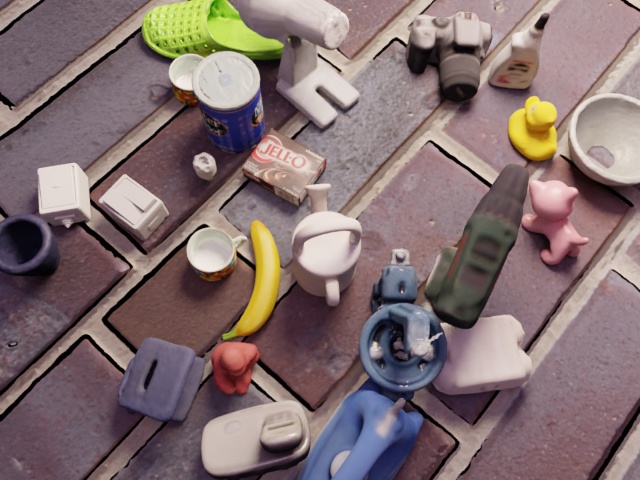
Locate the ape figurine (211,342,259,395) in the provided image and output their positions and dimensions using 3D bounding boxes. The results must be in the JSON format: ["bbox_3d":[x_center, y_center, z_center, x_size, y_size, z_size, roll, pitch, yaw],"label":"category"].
[{"bbox_3d":[-0.122,0.175,0.812,0.078,0.092,0.076,-35,75,-13],"label":"ape figurine"}]

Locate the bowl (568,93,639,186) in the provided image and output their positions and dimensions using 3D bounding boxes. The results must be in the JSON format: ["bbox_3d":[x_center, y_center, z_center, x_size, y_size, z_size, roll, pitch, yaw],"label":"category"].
[{"bbox_3d":[0.487,-0.157,0.962,0.167,0.075,0.167,1,70,-2],"label":"bowl"}]

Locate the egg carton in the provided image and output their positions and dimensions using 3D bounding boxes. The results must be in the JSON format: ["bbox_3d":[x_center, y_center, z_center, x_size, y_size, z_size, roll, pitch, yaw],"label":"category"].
[{"bbox_3d":[0.231,0.169,0.839,0.150,0.069,0.107,-8,71,-5],"label":"egg carton"}]

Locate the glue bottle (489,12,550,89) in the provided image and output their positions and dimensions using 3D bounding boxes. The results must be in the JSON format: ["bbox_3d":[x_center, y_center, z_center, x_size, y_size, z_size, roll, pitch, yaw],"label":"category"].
[{"bbox_3d":[0.344,-0.319,0.962,0.078,0.173,0.037,4,70,0],"label":"glue bottle"}]

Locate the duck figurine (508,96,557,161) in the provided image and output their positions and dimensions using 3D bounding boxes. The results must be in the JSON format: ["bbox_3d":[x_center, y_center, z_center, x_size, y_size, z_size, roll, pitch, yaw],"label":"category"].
[{"bbox_3d":[0.369,-0.192,0.964,0.077,0.086,0.104,-18,72,-8],"label":"duck figurine"}]

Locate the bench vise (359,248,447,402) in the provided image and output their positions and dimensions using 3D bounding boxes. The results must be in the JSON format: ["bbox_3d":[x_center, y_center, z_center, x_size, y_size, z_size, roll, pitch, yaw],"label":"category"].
[{"bbox_3d":[0.103,0.108,0.777,0.121,0.220,0.207,-15,71,-7],"label":"bench vise"}]

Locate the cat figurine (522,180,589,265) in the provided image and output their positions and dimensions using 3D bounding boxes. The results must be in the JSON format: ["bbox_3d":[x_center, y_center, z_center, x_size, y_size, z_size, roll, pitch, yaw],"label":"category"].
[{"bbox_3d":[0.371,-0.037,0.892,0.067,0.118,0.127,-25,73,-10],"label":"cat figurine"}]

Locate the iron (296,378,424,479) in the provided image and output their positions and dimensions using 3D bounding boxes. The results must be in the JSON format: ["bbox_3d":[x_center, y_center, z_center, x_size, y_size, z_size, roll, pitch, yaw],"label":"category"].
[{"bbox_3d":[0.035,0.307,0.745,0.118,0.141,0.258,35,73,10],"label":"iron"}]

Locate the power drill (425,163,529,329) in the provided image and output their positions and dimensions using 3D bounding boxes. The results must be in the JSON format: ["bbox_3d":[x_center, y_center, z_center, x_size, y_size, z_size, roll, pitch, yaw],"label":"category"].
[{"bbox_3d":[0.217,0.024,0.817,0.075,0.208,0.230,23,71,7],"label":"power drill"}]

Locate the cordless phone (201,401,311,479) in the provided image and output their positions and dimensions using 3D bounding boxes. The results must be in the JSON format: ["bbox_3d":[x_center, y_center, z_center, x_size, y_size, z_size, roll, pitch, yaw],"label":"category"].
[{"bbox_3d":[-0.085,0.257,0.735,0.147,0.185,0.094,-15,71,-7],"label":"cordless phone"}]

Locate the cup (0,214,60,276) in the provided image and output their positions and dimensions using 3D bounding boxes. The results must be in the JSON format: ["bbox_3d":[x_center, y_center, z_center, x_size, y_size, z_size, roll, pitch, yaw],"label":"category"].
[{"bbox_3d":[-0.443,0.019,0.855,0.118,0.095,0.091,-3,70,-3],"label":"cup"}]

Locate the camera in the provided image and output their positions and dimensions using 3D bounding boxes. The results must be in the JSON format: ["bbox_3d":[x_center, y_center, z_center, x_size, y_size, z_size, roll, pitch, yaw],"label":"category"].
[{"bbox_3d":[0.228,-0.321,0.997,0.143,0.101,0.137,4,70,-1],"label":"camera"}]

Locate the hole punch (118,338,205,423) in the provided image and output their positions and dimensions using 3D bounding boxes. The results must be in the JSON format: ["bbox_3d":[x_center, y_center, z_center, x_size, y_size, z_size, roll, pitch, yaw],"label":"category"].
[{"bbox_3d":[-0.227,0.197,0.801,0.101,0.091,0.109,17,71,4],"label":"hole punch"}]

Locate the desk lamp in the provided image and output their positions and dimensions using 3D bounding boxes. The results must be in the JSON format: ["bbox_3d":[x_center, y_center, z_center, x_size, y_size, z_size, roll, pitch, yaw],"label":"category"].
[{"bbox_3d":[-0.027,-0.324,0.929,0.203,0.213,0.118,42,74,12],"label":"desk lamp"}]

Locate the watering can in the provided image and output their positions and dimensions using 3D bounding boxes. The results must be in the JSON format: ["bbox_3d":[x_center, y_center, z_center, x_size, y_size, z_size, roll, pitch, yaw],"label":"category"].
[{"bbox_3d":[0.005,0.003,0.824,0.101,0.194,0.172,-28,74,-11],"label":"watering can"}]
